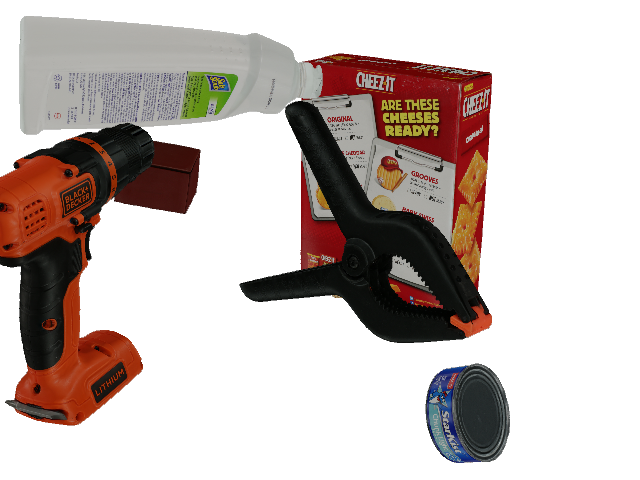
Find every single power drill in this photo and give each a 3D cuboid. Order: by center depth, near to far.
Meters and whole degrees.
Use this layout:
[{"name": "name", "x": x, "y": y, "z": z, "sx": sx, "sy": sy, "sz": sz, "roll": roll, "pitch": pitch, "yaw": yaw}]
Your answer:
[{"name": "power drill", "x": -0.171, "y": 0.020, "z": 0.759, "sx": 0.057, "sy": 0.188, "sz": 0.184, "roll": 8, "pitch": 24, "yaw": 24}]

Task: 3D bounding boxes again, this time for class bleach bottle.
[{"name": "bleach bottle", "x": -0.124, "y": -0.135, "z": 0.903, "sx": 0.250, "sy": 0.068, "sz": 0.103, "roll": 1, "pitch": -33, "yaw": -15}]

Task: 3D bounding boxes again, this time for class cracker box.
[{"name": "cracker box", "x": 0.066, "y": -0.055, "z": 0.980, "sx": 0.164, "sy": 0.214, "sz": 0.072, "roll": 14, "pitch": 24, "yaw": 31}]

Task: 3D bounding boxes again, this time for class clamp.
[{"name": "clamp", "x": 0.031, "y": 0.002, "z": 0.758, "sx": 0.210, "sy": 0.165, "sz": 0.036, "roll": 24, "pitch": 26, "yaw": 34}]

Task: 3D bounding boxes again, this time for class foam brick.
[{"name": "foam brick", "x": -0.167, "y": -0.067, "z": 1.095, "sx": 0.078, "sy": 0.051, "sz": 0.053, "roll": 10, "pitch": 32, "yaw": 3}]

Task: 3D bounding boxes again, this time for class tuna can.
[{"name": "tuna can", "x": 0.130, "y": 0.153, "z": 0.944, "sx": 0.034, "sy": 0.086, "sz": 0.085, "roll": -14, "pitch": -9, "yaw": 40}]

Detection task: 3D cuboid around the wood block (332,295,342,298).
[{"name": "wood block", "x": 0.064, "y": -0.002, "z": 1.542, "sx": 0.091, "sy": 0.090, "sz": 0.206, "roll": 4, "pitch": 26, "yaw": -2}]
